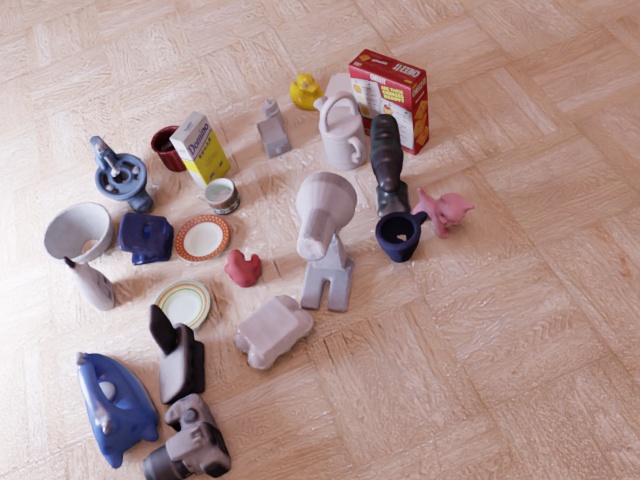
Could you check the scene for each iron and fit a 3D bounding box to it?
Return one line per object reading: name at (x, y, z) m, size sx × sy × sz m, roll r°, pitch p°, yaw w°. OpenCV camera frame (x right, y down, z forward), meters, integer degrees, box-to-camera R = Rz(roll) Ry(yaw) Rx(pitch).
iron at (-0.407, 0.285, 1.069) m, size 0.119 × 0.142 × 0.257 m, roll -35°, pitch 57°, yaw -12°

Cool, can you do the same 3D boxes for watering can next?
watering can at (0.043, -0.260, 1.302) m, size 0.172 × 0.194 × 0.101 m, roll 28°, pitch 67°, yaw 27°

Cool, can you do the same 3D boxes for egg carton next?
egg carton at (-0.091, 0.178, 1.117) m, size 0.150 × 0.069 × 0.107 m, roll -41°, pitch 58°, yaw -15°

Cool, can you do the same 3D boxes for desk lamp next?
desk lamp at (0.010, 0.004, 1.123) m, size 0.117 × 0.214 × 0.203 m, roll 2°, pitch 57°, yaw 13°

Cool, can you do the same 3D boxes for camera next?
camera at (-0.247, 0.363, 1.008) m, size 0.137 × 0.101 × 0.143 m, roll -28°, pitch 56°, yaw -7°

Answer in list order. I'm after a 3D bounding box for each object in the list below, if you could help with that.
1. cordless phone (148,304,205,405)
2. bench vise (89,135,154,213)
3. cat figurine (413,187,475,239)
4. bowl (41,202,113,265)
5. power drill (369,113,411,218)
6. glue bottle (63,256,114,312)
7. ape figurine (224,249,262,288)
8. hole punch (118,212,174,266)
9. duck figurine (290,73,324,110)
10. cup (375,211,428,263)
cordless phone at (-0.286, 0.212, 1.065) m, size 0.094 × 0.185 × 0.147 m, roll -16°, pitch 55°, yaw 2°
bench vise at (-0.499, -0.173, 1.343) m, size 0.206 × 0.220 × 0.122 m, roll 25°, pitch 65°, yaw 25°
cat figurine at (0.251, -0.068, 1.178) m, size 0.127 × 0.118 × 0.067 m, roll 35°, pitch 70°, yaw 29°
bowl at (-0.549, -0.003, 1.330) m, size 0.167 × 0.075 × 0.167 m, roll -5°, pitch 56°, yaw 8°
power drill at (0.145, -0.139, 1.192) m, size 0.075 × 0.209 × 0.229 m, roll -7°, pitch 56°, yaw 8°
glue bottle at (-0.488, 0.081, 1.201) m, size 0.037 × 0.173 × 0.078 m, roll -19°, pitch 55°, yaw -1°
ape figurine at (-0.166, 0.052, 1.202) m, size 0.077 × 0.092 × 0.076 m, roll -5°, pitch 56°, yaw 9°
hole punch at (-0.389, -0.009, 1.290) m, size 0.101 × 0.091 × 0.108 m, roll -9°, pitch 56°, yaw 6°
duck figurine at (-0.037, -0.391, 1.471) m, size 0.104 × 0.086 × 0.077 m, roll 32°, pitch 68°, yaw 28°
cup at (0.172, -0.005, 1.167) m, size 0.118 × 0.095 × 0.091 m, roll -35°, pitch 57°, yaw -11°
